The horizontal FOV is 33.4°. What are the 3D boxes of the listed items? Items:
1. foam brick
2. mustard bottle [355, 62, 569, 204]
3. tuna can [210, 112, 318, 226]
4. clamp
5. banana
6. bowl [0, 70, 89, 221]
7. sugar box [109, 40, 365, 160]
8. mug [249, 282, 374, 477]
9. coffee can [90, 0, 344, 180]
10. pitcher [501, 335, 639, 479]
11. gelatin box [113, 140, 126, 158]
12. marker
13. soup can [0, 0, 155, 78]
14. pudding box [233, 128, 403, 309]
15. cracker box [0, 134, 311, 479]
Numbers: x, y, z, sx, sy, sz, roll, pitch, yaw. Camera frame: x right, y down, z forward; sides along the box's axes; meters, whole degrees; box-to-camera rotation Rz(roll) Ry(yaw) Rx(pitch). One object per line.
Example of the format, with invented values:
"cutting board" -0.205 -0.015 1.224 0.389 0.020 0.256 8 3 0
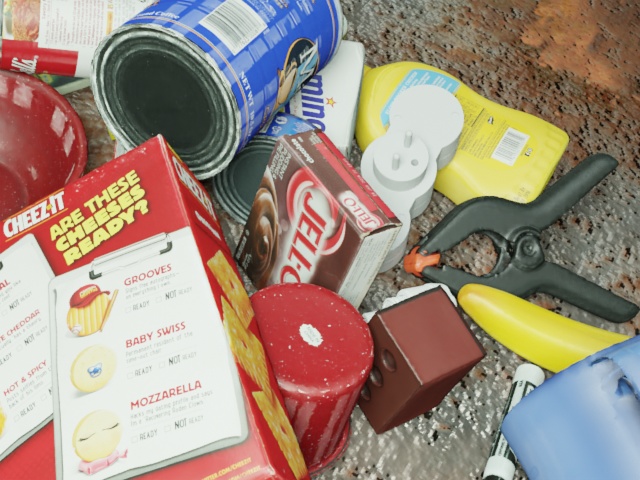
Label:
"foam brick" 0.053 0.072 0.641 0.051 0.078 0.053 -21 67 -29
"mustard bottle" 0.085 -0.085 0.814 0.192 0.058 0.096 29 61 10
"tuna can" -0.029 -0.044 0.723 0.086 0.086 0.033 21 45 2
"clamp" 0.143 -0.004 0.743 0.171 0.039 0.120 2 79 -16
"banana" 0.187 0.068 0.688 0.198 0.069 0.037 10 45 22
"bowl" -0.232 -0.045 0.682 0.162 0.055 0.162 9 46 -9
"sugar box" -0.060 -0.108 0.769 0.176 0.048 0.093 7 64 5
"mug" -0.022 0.086 0.607 0.093 0.082 0.117 27 46 8
"coffee can" -0.060 -0.116 0.667 0.103 0.103 0.140 29 45 10
"pitcher" 0.202 0.171 0.550 0.148 0.145 0.243 5 50 -40
"gelatin box" -0.113 -0.036 0.698 0.030 0.073 0.089 -3 49 -21
"marker" 0.116 0.125 0.658 0.020 0.020 0.121 24 46 6
"soup can" -0.162 -0.142 0.708 0.102 0.069 0.068 3 47 -18
"pudding box" -0.004 0.001 0.669 0.039 0.114 0.090 -17 55 -34
"cracker box" -0.112 0.073 0.552 0.164 0.072 0.214 -28 53 6
